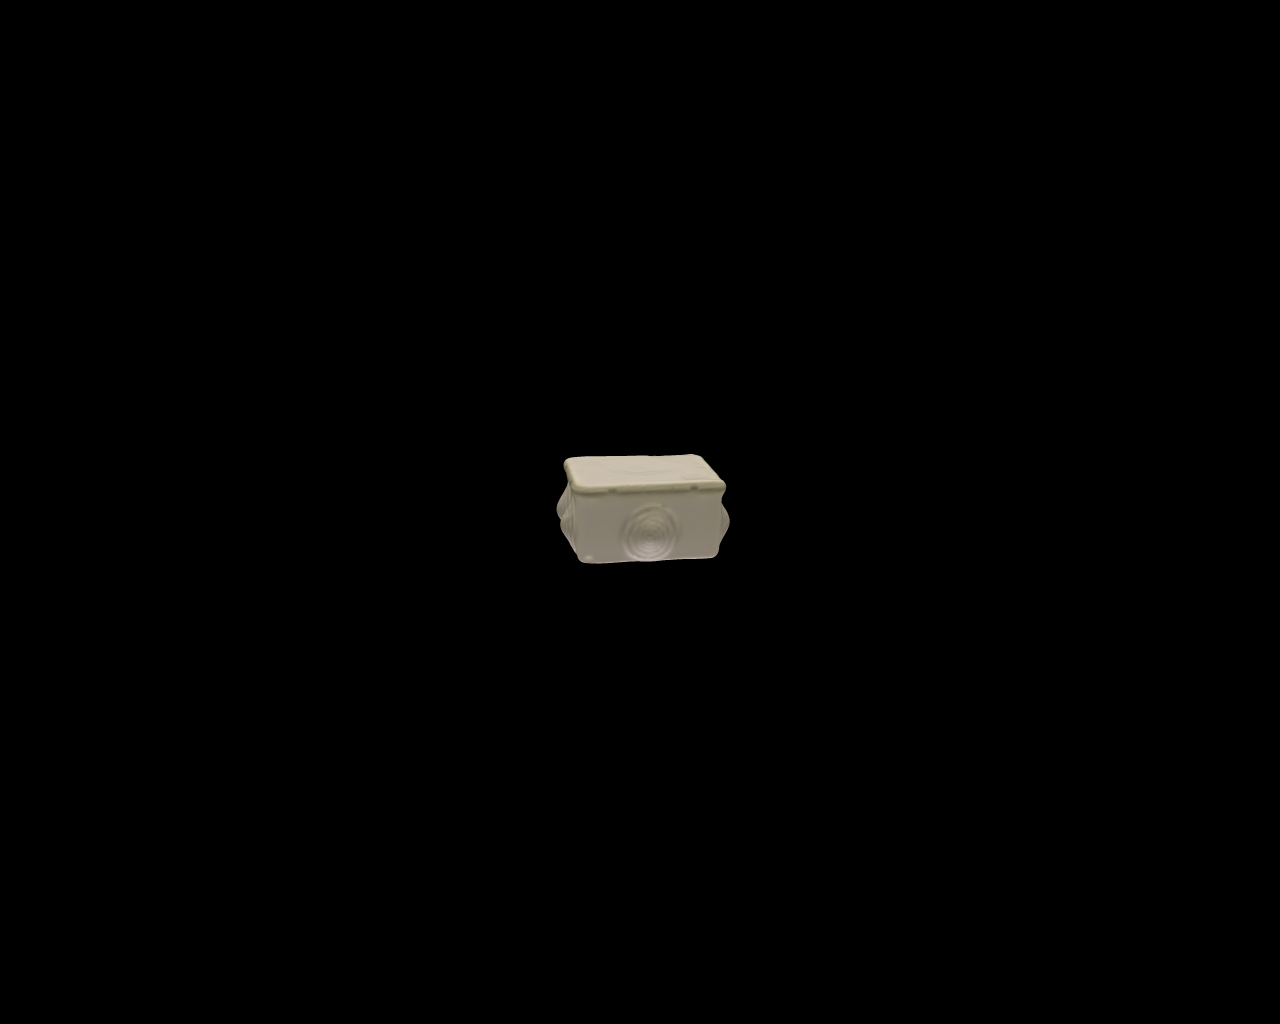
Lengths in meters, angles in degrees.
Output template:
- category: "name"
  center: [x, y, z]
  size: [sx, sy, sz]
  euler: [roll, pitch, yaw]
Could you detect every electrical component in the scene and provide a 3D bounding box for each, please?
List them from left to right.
- category: "electrical component"
  center: [0.001, -0.003, 0.650]
  size: [0.100, 0.048, 0.100]
  euler: [-2, 14, -7]
